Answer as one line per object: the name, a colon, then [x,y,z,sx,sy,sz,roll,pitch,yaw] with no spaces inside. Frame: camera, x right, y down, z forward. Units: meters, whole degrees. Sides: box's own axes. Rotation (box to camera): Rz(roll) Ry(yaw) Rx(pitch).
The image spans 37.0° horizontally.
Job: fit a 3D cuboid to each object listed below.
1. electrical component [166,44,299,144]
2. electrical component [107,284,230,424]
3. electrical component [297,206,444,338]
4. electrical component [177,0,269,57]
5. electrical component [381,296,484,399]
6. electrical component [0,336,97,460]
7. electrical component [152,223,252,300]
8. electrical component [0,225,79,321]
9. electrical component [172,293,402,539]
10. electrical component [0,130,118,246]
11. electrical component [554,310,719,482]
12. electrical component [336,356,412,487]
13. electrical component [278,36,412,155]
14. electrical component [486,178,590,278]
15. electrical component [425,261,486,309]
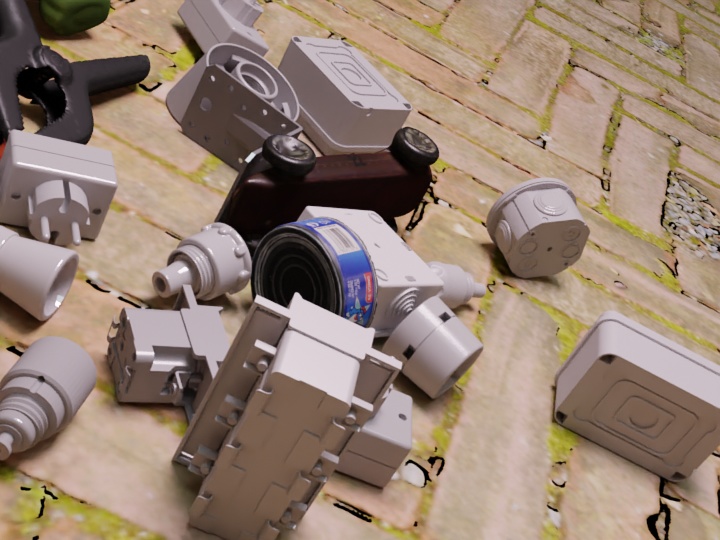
electrical component: [-0.102,-0.137,0.888,0.099,0.064,0.099,28,38,-24]
electrical component: [-0.108,0.050,0.613,0.064,0.042,0.081,5,38,-30]
electrical component: [0.000,0.000,0.752,0.099,0.048,0.100,47,25,26]
electrical component: [-0.113,-0.231,0.971,0.047,0.075,0.083,21,28,-48]
electrical component: [0.050,0.053,0.727,0.047,0.055,0.055,44,33,15]
electrical component: [-0.164,0.066,0.542,0.040,0.040,0.078,28,32,-3]
electrical component: [-0.104,-0.001,0.687,0.048,0.048,0.062,43,42,20]
electrical component: [-0.200,-0.004,0.615,0.065,0.044,0.044,25,31,1]
electrical component: [-0.042,0.081,0.544,0.079,0.121,0.063,25,34,-7]
electrical component: [-0.189,-0.042,0.671,0.066,0.047,0.076,11,36,-29]
electrical component: [0.205,0.090,0.778,0.113,0.078,0.057,27,34,-4]
electrical component: [-0.006,0.074,0.628,0.083,0.075,0.047,23,32,-12]
electrical component: [-0.019,-0.153,0.963,0.078,0.057,0.113,-6,46,-45]
electrical component: [0.152,-0.035,0.915,0.080,0.080,0.051,9,42,-31]
electrical component: [0.070,0.013,0.820,0.061,0.035,0.035,8,37,-37]
